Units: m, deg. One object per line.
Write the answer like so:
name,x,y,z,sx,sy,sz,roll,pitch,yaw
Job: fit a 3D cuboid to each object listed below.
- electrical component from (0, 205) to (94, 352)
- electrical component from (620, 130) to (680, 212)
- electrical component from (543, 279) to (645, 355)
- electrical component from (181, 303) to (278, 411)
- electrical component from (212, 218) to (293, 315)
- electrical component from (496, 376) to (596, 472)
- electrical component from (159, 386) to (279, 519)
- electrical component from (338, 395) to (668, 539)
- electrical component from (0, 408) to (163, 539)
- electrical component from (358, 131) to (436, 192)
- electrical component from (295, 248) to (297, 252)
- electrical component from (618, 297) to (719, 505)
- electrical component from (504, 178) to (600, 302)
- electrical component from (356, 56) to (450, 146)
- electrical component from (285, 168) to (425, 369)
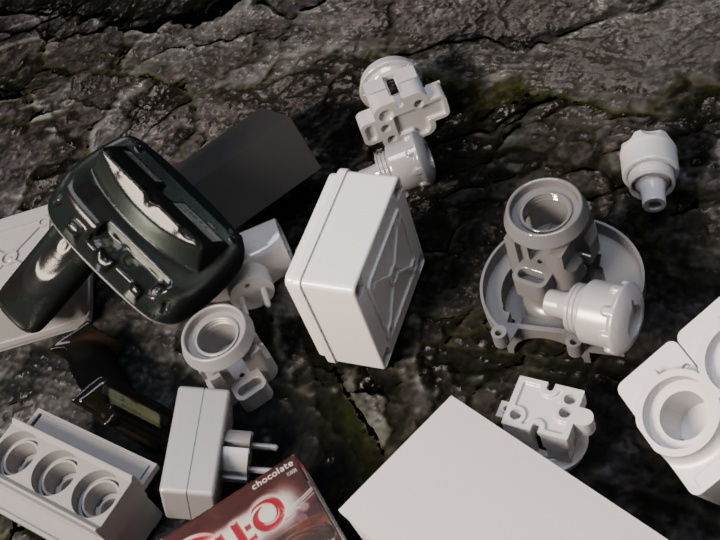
electrical component,-0.290,0.006,0.930,0.109,0.056,0.108,-16,50,7
electrical component,0.222,-0.073,0.819,0.043,0.043,0.062,-6,53,15
electrical component,0.151,0.027,0.702,0.062,0.048,0.048,13,58,35
electrical component,-0.101,0.062,0.818,0.058,0.057,0.078,-33,50,-8
electrical component,-0.091,0.005,0.868,0.077,0.044,0.079,-23,49,1
electrical component,0.124,0.104,0.707,0.066,0.055,0.048,12,58,27
electrical component,-0.097,0.132,0.769,0.076,0.047,0.083,5,54,0
electrical component,0.091,0.171,0.649,0.105,0.060,0.186,-43,43,-16
electrical component,-0.207,0.159,0.776,0.121,0.063,0.078,17,61,30
electrical component,0.030,-0.085,0.897,0.062,0.048,0.048,-20,49,13
electrical component,-0.025,-0.023,0.867,0.043,0.043,0.062,7,55,24
electrical component,0.244,0.062,0.654,0.150,0.062,0.089,-45,47,18
electrical component,0.131,-0.026,0.740,0.058,0.057,0.078,20,63,31
electrical component,0.032,-0.149,0.937,0.078,0.058,0.057,-21,52,3
electrical component,0.000,0.000,0.798,0.056,0.108,0.108,8,57,22
